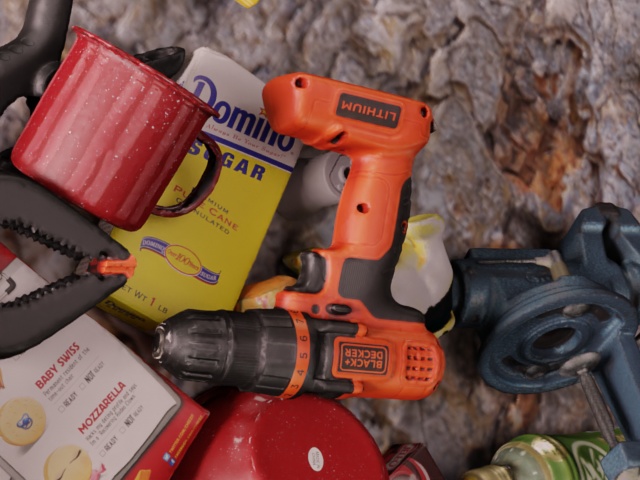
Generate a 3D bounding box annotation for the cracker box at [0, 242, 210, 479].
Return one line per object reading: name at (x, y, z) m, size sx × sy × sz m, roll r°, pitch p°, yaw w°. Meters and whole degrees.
cracker box at (-0.188, 0.097, 0.562) m, size 0.213 × 0.072 × 0.164 m, roll 43°, pitch 61°, yaw -21°

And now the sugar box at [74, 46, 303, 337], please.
sugar box at (-0.077, -0.026, 0.671) m, size 0.093 × 0.048 × 0.176 m, roll 33°, pitch 67°, yaw -26°

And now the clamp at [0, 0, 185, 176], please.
clamp at (-0.151, -0.089, 0.627) m, size 0.120 × 0.039 × 0.171 m, roll 39°, pitch 76°, yaw -38°

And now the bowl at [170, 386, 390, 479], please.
bowl at (-0.013, 0.145, 0.643) m, size 0.162 × 0.055 × 0.162 m, roll 20°, pitch 45°, yaw -22°

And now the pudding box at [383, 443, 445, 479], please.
pudding box at (0.060, 0.210, 0.733) m, size 0.089 × 0.039 × 0.113 m, roll -37°, pitch 104°, yaw -33°

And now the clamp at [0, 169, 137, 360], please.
clamp at (-0.190, 0.001, 0.508) m, size 0.209 × 0.036 × 0.164 m, roll -6°, pitch 92°, yaw -34°

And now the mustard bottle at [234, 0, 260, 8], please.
mustard bottle at (-0.105, -0.221, 0.671) m, size 0.191 × 0.058 × 0.096 m, roll 45°, pitch 42°, yaw -22°

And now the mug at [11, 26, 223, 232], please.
mug at (-0.106, -0.053, 0.590) m, size 0.117 × 0.093 × 0.081 m, roll 31°, pitch 90°, yaw -37°

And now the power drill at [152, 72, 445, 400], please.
power drill at (-0.004, 0.001, 0.633) m, size 0.184 × 0.057 × 0.187 m, roll 9°, pitch 84°, yaw -29°
